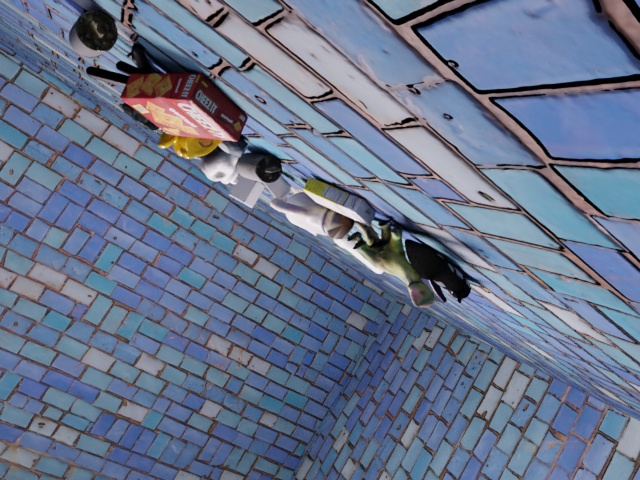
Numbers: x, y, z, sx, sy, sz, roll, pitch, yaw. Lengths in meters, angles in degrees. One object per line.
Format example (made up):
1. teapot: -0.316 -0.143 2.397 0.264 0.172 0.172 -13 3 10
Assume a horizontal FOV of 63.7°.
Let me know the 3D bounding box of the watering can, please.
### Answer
1. watering can: 0.005 -0.076 1.510 0.226 0.103 0.347 21 8 30

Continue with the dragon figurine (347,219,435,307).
1. dragon figurine: 0.189 0.066 1.283 0.122 0.241 0.414 -36 11 4

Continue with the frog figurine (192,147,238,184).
1. frog figurine: -0.285 -0.222 1.540 0.122 0.140 0.156 -6 -48 32
